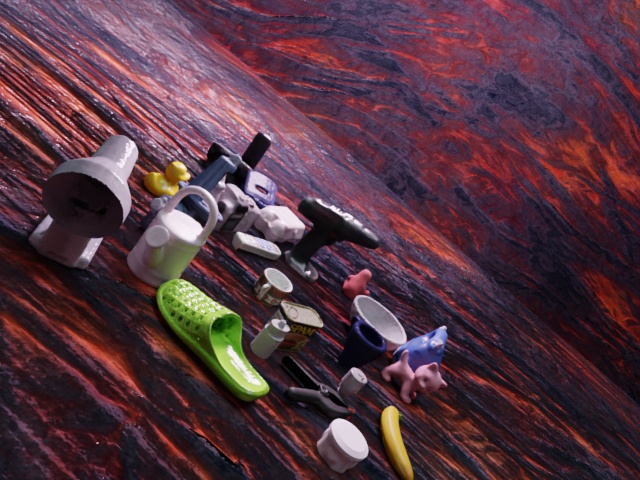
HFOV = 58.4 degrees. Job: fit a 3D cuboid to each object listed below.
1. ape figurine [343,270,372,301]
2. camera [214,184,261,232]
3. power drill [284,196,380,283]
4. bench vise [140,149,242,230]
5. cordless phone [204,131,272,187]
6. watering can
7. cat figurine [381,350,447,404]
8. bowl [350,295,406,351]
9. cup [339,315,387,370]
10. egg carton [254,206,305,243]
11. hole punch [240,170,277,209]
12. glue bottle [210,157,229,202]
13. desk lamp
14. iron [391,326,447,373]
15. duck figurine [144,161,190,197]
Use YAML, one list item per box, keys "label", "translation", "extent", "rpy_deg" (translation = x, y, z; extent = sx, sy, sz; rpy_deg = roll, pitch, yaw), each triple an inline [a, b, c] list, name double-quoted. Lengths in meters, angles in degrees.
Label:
- label: "ape figurine"
  translation: [0.110, 0.122, 1.592]
  extent: [0.076, 0.092, 0.077]
  rpy_deg: [13, 32, -53]
- label: "camera"
  translation: [-0.232, -0.097, 1.426]
  extent: [0.136, 0.100, 0.144]
  rpy_deg: [48, 20, 22]
- label: "power drill"
  translation: [0.014, 0.005, 1.492]
  extent: [0.229, 0.208, 0.076]
  rpy_deg: [41, 19, 4]
- label: "bench vise"
  translation: [-0.249, -0.084, 1.177]
  extent: [0.121, 0.219, 0.207]
  rpy_deg: [39, 19, -3]
- label: "cordless phone"
  translation: [-0.233, -0.256, 1.653]
  extent: [0.148, 0.185, 0.094]
  rpy_deg: [37, 19, -8]
- label: "watering can"
  translation: [-0.258, -0.009, 1.032]
  extent: [0.101, 0.194, 0.172]
  rpy_deg: [34, 20, -17]
- label: "cat figurine"
  translation: [0.227, 0.315, 1.334]
  extent: [0.127, 0.117, 0.067]
  rpy_deg: [46, 20, 18]
- label: "bowl"
  translation: [0.132, 0.222, 1.433]
  extent: [0.168, 0.074, 0.167]
  rpy_deg: [35, 19, -14]
- label: "cup"
  translation: [0.081, 0.234, 1.277]
  extent: [0.092, 0.095, 0.117]
  rpy_deg: [23, 25, -41]
- label: "egg carton"
  translation: [-0.110, -0.041, 1.579]
  extent: [0.107, 0.069, 0.151]
  rpy_deg: [46, 20, 18]
- label: "hole punch"
  translation: [-0.175, -0.129, 1.622]
  extent: [0.109, 0.091, 0.101]
  rpy_deg: [29, 21, -29]
- label: "glue bottle"
  translation: [-0.253, -0.124, 1.333]
  extent: [0.078, 0.173, 0.037]
  rpy_deg: [49, 21, 26]
- label: "desk lamp"
  translation: [-0.369, -0.060, 0.907]
  extent: [0.118, 0.213, 0.203]
  rpy_deg: [33, 20, -20]
- label: "iron"
  translation: [0.282, 0.279, 1.485]
  extent: [0.118, 0.141, 0.259]
  rpy_deg: [42, 19, 7]
- label: "duck figurine"
  translation: [-0.350, -0.146, 1.335]
  extent: [0.105, 0.086, 0.077]
  rpy_deg: [13, 32, -53]
